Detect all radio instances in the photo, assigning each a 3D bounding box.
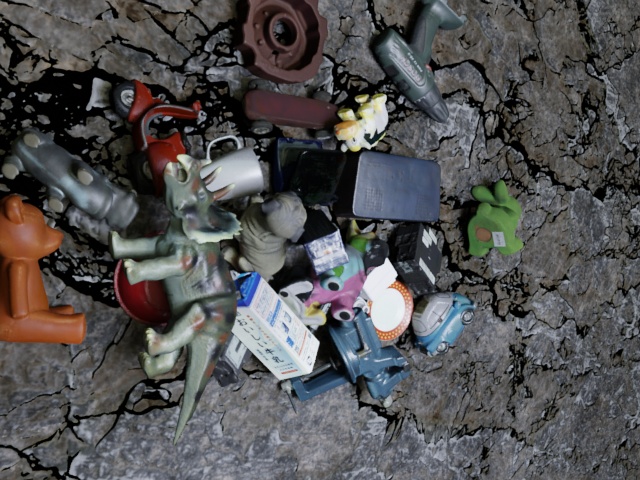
[{"bbox_3d":[0.142,-0.105,1.092,0.229,0.073,0.131,2,93,-34],"label":"radio"}]

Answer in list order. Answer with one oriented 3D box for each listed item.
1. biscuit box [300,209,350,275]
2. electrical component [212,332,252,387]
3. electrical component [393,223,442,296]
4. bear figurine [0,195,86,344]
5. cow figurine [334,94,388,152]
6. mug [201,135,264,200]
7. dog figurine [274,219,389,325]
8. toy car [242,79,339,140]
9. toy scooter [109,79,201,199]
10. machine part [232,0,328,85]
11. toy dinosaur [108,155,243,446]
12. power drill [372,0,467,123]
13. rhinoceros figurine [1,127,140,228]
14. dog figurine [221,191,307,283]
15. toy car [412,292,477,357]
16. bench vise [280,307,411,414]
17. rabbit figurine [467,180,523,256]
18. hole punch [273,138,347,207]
[{"bbox_3d":[-0.002,-0.003,0.932,0.063,0.203,0.059,-22,106,-2],"label":"biscuit box"},{"bbox_3d":[-0.158,0.186,0.938,0.074,0.048,0.119,53,28,-27],"label":"electrical component"},{"bbox_3d":[0.207,0.032,1.130,0.114,0.058,0.134,53,40,-34],"label":"electrical component"},{"bbox_3d":[-0.393,0.039,0.744,0.132,0.120,0.195,9,85,-36],"label":"bear figurine"},{"bbox_3d":[0.078,-0.208,1.020,0.167,0.068,0.098,-50,135,-45],"label":"cow figurine"},{"bbox_3d":[-0.160,-0.115,0.896,0.107,0.081,0.109,-22,110,-20],"label":"mug"},{"bbox_3d":[0.028,0.053,1.021,0.108,0.192,0.219,66,30,-26],"label":"dog figurine"},{"bbox_3d":[-0.050,-0.230,0.968,0.202,0.053,0.089,-2,83,-38],"label":"toy car"},{"bbox_3d":[-0.242,-0.162,0.844,0.135,0.075,0.183,-16,98,-30],"label":"toy scooter"},{"bbox_3d":[-0.069,-0.361,0.944,0.179,0.056,0.179,-4,98,-33],"label":"machine part"},{"bbox_3d":[-0.185,0.077,0.789,0.192,0.131,0.404,-16,105,-27],"label":"toy dinosaur"},{"bbox_3d":[0.224,-0.386,1.120,0.232,0.086,0.207,32,85,-28],"label":"power drill"},{"bbox_3d":[-0.351,-0.082,0.767,0.190,0.112,0.073,36,93,-17],"label":"rhinoceros figurine"},{"bbox_3d":[-0.080,0.005,0.892,0.121,0.191,0.172,-37,114,-24],"label":"dog figurine"},{"bbox_3d":[0.255,0.169,1.176,0.103,0.109,0.161,44,80,-14],"label":"toy car"},{"bbox_3d":[0.044,0.252,1.043,0.241,0.129,0.223,-24,118,-7],"label":"bench vise"},{"bbox_3d":[0.410,-0.058,1.261,0.170,0.121,0.159,-37,106,-44],"label":"rabbit figurine"},{"bbox_3d":[-0.028,-0.126,0.982,0.142,0.092,0.115,-5,123,-41],"label":"hole punch"}]
